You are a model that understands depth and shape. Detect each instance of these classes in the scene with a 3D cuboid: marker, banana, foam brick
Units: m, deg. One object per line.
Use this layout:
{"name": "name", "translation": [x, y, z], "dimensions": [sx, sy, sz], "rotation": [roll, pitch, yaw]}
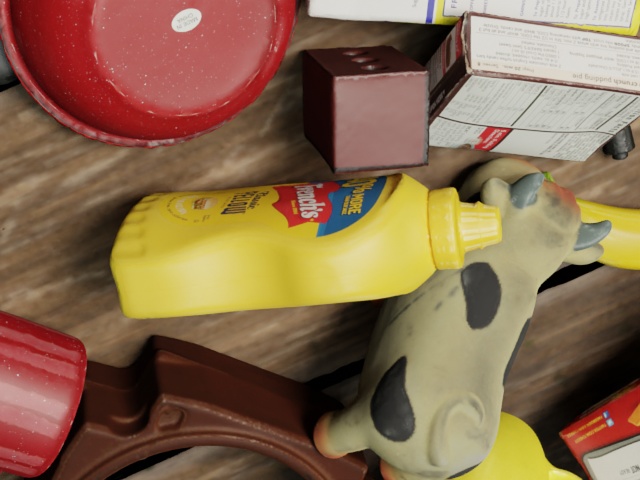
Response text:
{"name": "marker", "translation": [0.164, -0.102, 0.616], "dimensions": [0.020, 0.020, 0.121], "rotation": [-19, 113, -4]}
{"name": "banana", "translation": [0.229, -0.019, 0.651], "dimensions": [0.197, 0.037, 0.069], "rotation": [-9, 114, -8]}
{"name": "foam brick", "translation": [0.023, -0.072, 0.568], "dimensions": [0.053, 0.078, 0.051], "rotation": [-6, 111, -11]}

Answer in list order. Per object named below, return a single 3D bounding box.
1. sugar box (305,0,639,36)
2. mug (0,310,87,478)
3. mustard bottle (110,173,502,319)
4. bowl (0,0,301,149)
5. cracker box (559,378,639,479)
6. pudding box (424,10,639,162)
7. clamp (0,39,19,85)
{"name": "sugar box", "translation": [0.083, -0.158, 0.554], "dimensions": [0.176, 0.048, 0.093], "rotation": [5, 110, -2]}
{"name": "mug", "translation": [-0.185, 0.090, 0.583], "dimensions": [0.081, 0.093, 0.117], "rotation": [23, 106, -24]}
{"name": "mustard bottle", "translation": [-0.004, 0.000, 0.548], "dimensions": [0.192, 0.096, 0.058], "rotation": [-4, 110, 13]}
{"name": "bowl", "translation": [-0.074, -0.112, 0.525], "dimensions": [0.161, 0.055, 0.162], "rotation": [-11, 120, -21]}
{"name": "cracker box", "translation": [0.270, 0.158, 0.621], "dimensions": [0.164, 0.071, 0.214], "rotation": [-42, 74, 35]}
{"name": "pudding box", "translation": [0.114, -0.080, 0.575], "dimensions": [0.113, 0.090, 0.039], "rotation": [4, 70, -14]}
{"name": "clamp", "translation": [-0.200, -0.095, 0.535], "dimensions": [0.210, 0.036, 0.164], "rotation": [-27, 117, -4]}
